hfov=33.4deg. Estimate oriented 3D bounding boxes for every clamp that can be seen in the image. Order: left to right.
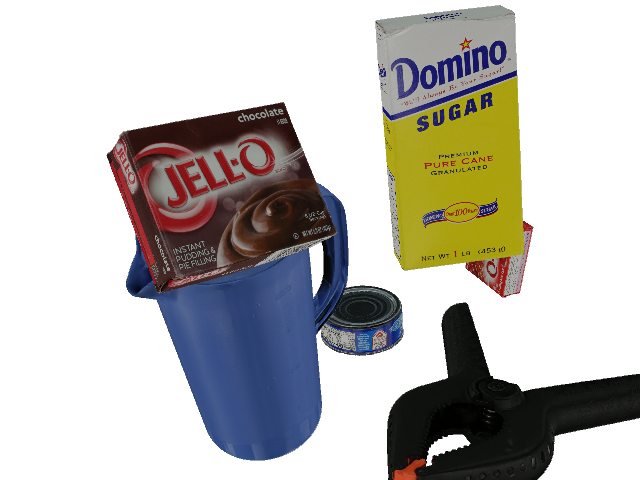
[{"bbox_3d":[0.096,0.096,0.633,0.165,0.036,0.209,20,30,39],"label":"clamp"}]

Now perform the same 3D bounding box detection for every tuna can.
[{"bbox_3d":[0.042,0.081,1.096,0.086,0.034,0.086,-3,28,2],"label":"tuna can"}]

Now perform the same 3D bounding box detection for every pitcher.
[{"bbox_3d":[-0.055,0.067,0.894,0.149,0.243,0.145,2,43,12],"label":"pitcher"}]

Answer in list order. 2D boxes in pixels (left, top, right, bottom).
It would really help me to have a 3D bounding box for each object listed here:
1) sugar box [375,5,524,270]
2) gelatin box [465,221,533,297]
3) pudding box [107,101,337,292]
[{"bbox_3d":[0.093,-0.072,0.757,0.093,0.176,0.048,-8,22,-4],"label":"sugar box"},{"bbox_3d":[0.203,0.009,1.224,0.030,0.089,0.073,-11,32,-27],"label":"gelatin box"},{"bbox_3d":[-0.057,-0.027,0.627,0.113,0.090,0.039,-15,-11,-35],"label":"pudding box"}]
